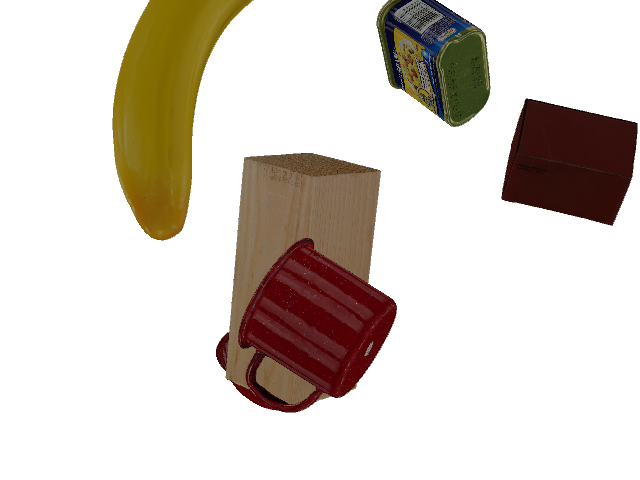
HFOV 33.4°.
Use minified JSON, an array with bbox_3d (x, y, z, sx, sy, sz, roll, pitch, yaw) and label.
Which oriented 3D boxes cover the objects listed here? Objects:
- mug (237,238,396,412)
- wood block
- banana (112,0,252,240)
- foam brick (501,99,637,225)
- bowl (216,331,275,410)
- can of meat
[{"bbox_3d":[-0.006,0.068,0.757,0.081,0.117,0.093,32,-7,15],"label":"mug"},{"bbox_3d":[-0.017,0.032,0.958,0.090,0.206,0.090,18,19,40],"label":"wood block"},{"bbox_3d":[-0.055,-0.091,0.501,0.070,0.197,0.037,20,-29,13],"label":"banana"},{"bbox_3d":[0.167,-0.053,0.716,0.078,0.051,0.053,14,-36,6],"label":"foam brick"},{"bbox_3d":[-0.045,0.156,1.280,0.162,0.055,0.162,2,25,-1],"label":"bowl"},{"bbox_3d":[0.102,-0.161,0.941,0.057,0.102,0.084,-35,51,-14],"label":"can of meat"}]
